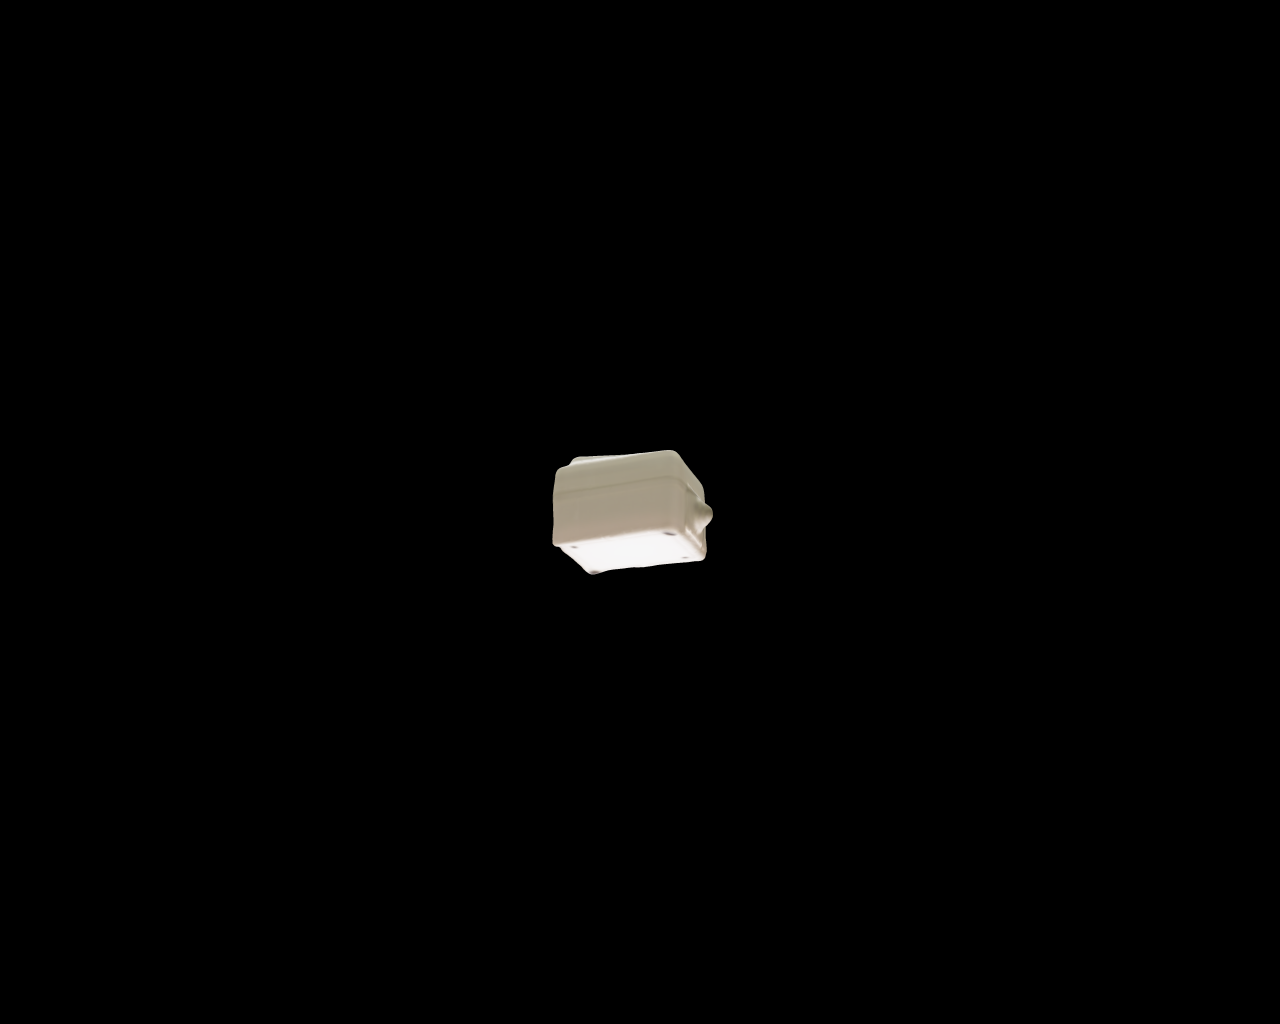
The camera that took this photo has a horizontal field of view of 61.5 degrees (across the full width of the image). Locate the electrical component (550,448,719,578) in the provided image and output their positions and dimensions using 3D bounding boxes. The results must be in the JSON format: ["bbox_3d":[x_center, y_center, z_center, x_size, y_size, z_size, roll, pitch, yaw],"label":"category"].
[{"bbox_3d":[0.001,-0.003,0.650,0.096,0.061,0.061,-8,-24,18],"label":"electrical component"}]
